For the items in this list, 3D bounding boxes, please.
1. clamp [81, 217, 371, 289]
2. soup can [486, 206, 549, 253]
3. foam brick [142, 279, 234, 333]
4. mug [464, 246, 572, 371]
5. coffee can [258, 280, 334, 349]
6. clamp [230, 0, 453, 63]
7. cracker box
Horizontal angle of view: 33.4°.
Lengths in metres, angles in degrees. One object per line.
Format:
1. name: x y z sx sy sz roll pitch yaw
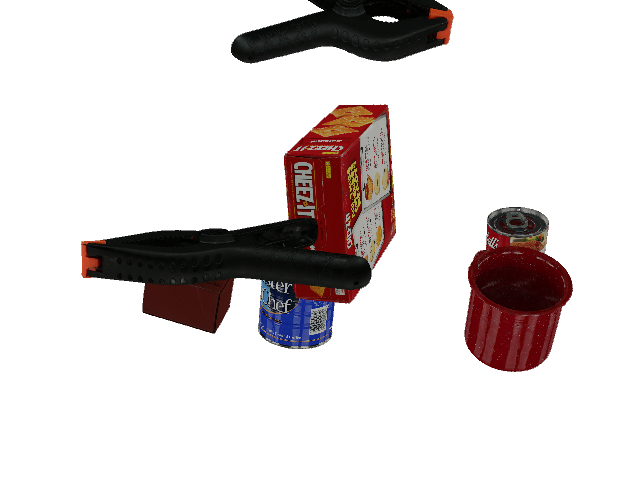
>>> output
1. clamp: -0.072 0.013 0.810 0.209 0.036 0.165 -3 12 -21
2. soup can: 0.221 0.022 1.207 0.068 0.102 0.068 -2 29 1
3. foam brick: -0.130 0.048 1.051 0.078 0.051 0.053 16 34 6
4. mug: 0.171 0.058 0.983 0.093 0.081 0.117 -15 43 -20
5. coffee can: -0.029 0.059 1.422 0.103 0.140 0.103 4 24 -2
6. clamp: 0.016 -0.186 0.842 0.171 0.120 0.039 2 -28 -4
7. cracker box: 0.025 -0.048 1.187 0.072 0.164 0.213 2 21 17
